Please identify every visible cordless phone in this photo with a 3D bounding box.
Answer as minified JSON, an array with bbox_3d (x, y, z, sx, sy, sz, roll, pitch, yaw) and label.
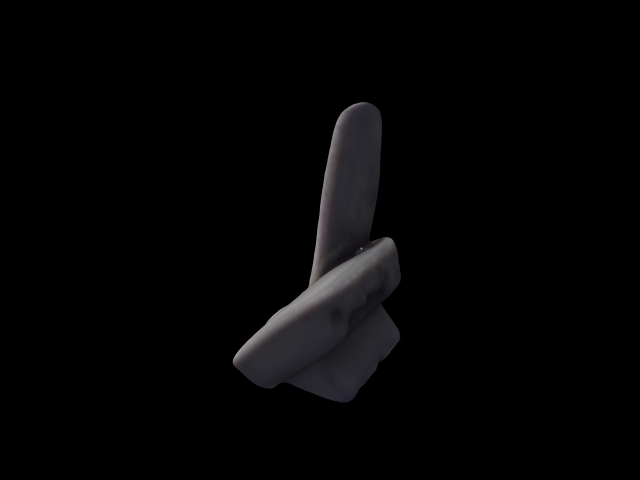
[{"bbox_3d":[0.004,0.001,0.400,0.094,0.185,0.148,7,19,21],"label":"cordless phone"}]
